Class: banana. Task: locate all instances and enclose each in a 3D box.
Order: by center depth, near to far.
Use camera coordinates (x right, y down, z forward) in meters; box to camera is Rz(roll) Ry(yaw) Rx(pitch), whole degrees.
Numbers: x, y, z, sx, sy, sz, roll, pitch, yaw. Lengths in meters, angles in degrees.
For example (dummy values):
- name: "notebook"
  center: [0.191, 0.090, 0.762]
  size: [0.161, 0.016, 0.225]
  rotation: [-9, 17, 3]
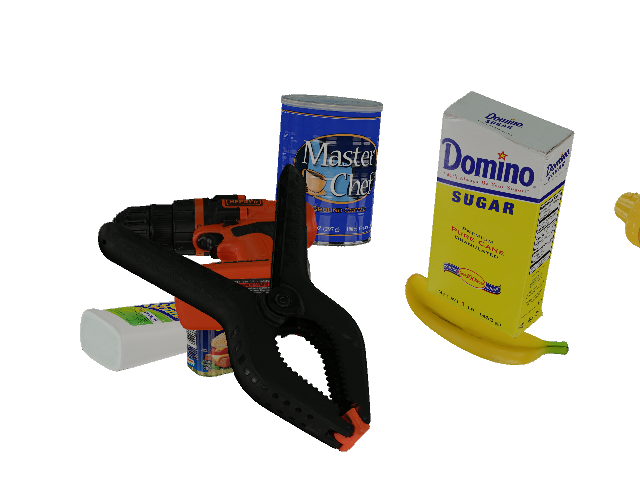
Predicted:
- name: "banana"
  center: [0.138, 0.078, 1.026]
  size: [0.069, 0.037, 0.198]
  rotation: [2, 19, -44]

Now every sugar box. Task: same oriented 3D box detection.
- name: "sugar box"
  center: [0.134, -0.018, 0.827]
  size: [0.093, 0.176, 0.048]
  rotation: [27, 47, 32]

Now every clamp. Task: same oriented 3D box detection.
- name: "clamp"
  center: [-0.042, 0.047, 0.704]
  size: [0.164, 0.210, 0.036]
  rotation: [-14, -26, -31]

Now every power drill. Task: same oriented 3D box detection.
- name: "power drill"
  center: [-0.087, 0.011, 0.903]
  size: [0.184, 0.057, 0.188]
  rotation: [-3, 23, -7]

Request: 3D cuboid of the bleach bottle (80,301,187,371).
- name: "bleach bottle"
  center: [-0.198, 0.117, 1.474]
  size: [0.250, 0.068, 0.103]
  rotation: [-10, 24, -43]

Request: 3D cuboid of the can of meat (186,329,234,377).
- name: "can of meat"
  center: [-0.106, 0.104, 1.231]
  size: [0.101, 0.084, 0.058]
  rotation: [-9, 18, -35]

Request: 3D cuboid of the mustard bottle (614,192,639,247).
- name: "mustard bottle"
  center: [0.254, 0.014, 0.645]
  size: [0.096, 0.058, 0.192]
  rotation: [-23, 35, -24]

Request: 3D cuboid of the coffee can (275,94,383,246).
- name: "coffee can"
  center: [0.007, -0.073, 1.083]
  size: [0.103, 0.140, 0.103]
  rotation: [4, 12, -1]
